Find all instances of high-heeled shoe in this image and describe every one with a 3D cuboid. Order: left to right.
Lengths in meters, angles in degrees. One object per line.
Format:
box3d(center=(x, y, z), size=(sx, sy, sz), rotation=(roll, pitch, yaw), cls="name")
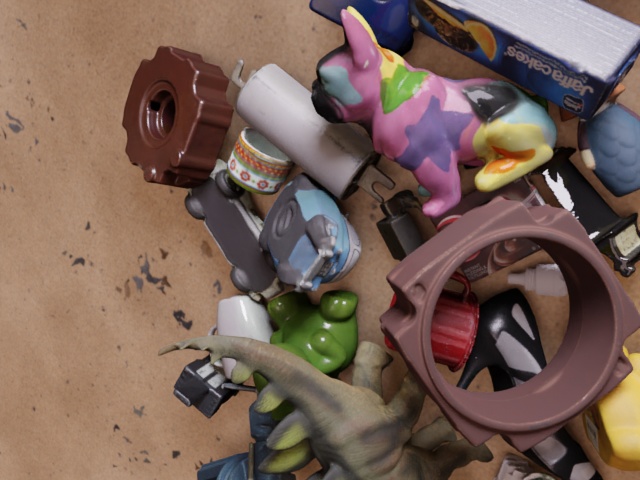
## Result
box3d(center=(0.258, 0.172, 0.611), size=(0.248, 0.086, 0.145), rotation=(37, 83, -9), cls="high-heeled shoe")

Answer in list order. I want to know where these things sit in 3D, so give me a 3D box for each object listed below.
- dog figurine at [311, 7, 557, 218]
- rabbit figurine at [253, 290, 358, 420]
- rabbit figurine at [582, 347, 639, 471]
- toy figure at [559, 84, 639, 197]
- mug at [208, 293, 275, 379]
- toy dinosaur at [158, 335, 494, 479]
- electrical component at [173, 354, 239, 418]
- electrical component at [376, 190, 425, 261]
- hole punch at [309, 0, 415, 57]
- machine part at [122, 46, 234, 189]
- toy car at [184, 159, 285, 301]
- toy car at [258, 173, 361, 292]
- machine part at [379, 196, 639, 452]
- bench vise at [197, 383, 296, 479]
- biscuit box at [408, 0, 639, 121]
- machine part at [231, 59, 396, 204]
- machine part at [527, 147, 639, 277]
box3d(center=(0.101, -0.140, 0.524), size=(0.192, 0.108, 0.219), rotation=(-28, 110, 22), cls="dog figurine")
box3d(center=(-0.032, 0.150, 0.660), size=(0.121, 0.170, 0.159), rotation=(6, 105, 24), cls="rabbit figurine")
box3d(center=(0.353, 0.157, 0.516), size=(0.173, 0.162, 0.121), rotation=(-8, 89, 8), cls="rabbit figurine")
box3d(center=(0.269, -0.117, 0.518), size=(0.154, 0.064, 0.058), rotation=(63, 155, 3), cls="toy figure")
box3d(center=(-0.111, 0.130, 0.747), size=(0.110, 0.081, 0.107), rotation=(-15, 85, 33), cls="mug")
box3d(center=(0.044, 0.215, 0.577), size=(0.471, 0.198, 0.105), rotation=(47, 158, -19), cls="toy dinosaur")
box3d(center=(-0.166, 0.211, 0.765), size=(0.075, 0.119, 0.047), rotation=(35, 114, 9), cls="electrical component")
box3d(center=(0.105, -0.005, 0.617), size=(0.045, 0.078, 0.102), rotation=(-29, 89, -7), cls="electrical component")
box3d(center=(0.060, -0.266, 0.558), size=(0.116, 0.092, 0.142), rotation=(30, 110, 10), cls="hole punch")
box3d(center=(-0.187, -0.156, 0.684), size=(0.180, 0.056, 0.179), rotation=(-2, 87, 40), cls="machine part")
box3d(center=(-0.109, -0.012, 0.718), size=(0.073, 0.056, 0.201), rotation=(-32, 91, 21), cls="toy car")
box3d(center=(-0.001, -0.002, 0.640), size=(0.103, 0.162, 0.109), rotation=(22, 111, -30), cls="toy car")
box3d(center=(0.176, 0.077, 0.509), size=(0.201, 0.087, 0.201), rotation=(-36, 96, -1), cls="machine part")
box3d(center=(-0.107, 0.323, 0.754), size=(0.241, 0.129, 0.223), rotation=(-31, 65, 36), cls="bench vise")
box3d(center=(0.176, -0.190, 0.483), size=(0.203, 0.059, 0.063), rotation=(37, 81, 20), cls="biscuit box")
box3d(center=(-0.014, -0.126, 0.632), size=(0.243, 0.079, 0.079), rotation=(39, 116, 9), cls="machine part")
box3d(center=(0.271, -0.032, 0.536), size=(0.139, 0.084, 0.039), rotation=(54, 143, 12), cls="machine part")
